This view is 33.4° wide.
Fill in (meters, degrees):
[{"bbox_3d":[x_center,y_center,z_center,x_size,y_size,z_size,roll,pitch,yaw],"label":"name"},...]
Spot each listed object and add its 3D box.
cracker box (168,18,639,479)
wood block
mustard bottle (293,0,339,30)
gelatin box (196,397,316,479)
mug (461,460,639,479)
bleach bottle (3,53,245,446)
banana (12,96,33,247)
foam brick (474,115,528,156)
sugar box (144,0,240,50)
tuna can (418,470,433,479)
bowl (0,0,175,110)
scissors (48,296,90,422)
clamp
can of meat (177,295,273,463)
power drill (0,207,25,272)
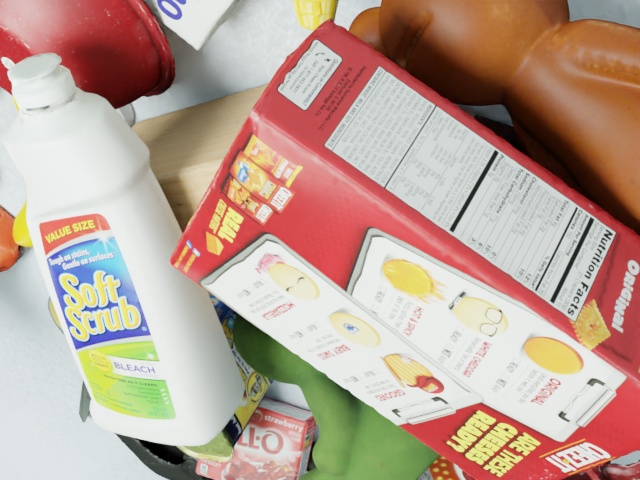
[{"bbox_3d":[0.049,0.019,0.487,0.213,0.072,0.164,34,151,-3],"label":"cracker box"},{"bbox_3d":[-0.039,-0.031,0.635,0.207,0.090,0.090,-10,125,39],"label":"wood block"},{"bbox_3d":[-0.004,-0.182,0.469,0.096,0.058,0.192,12,130,16],"label":"mustard bottle"},{"bbox_3d":[-0.052,0.165,0.862,0.089,0.030,0.073,15,102,19],"label":"gelatin box"},{"bbox_3d":[0.155,0.122,0.671,0.117,0.081,0.093,-2,129,34],"label":"mug"},{"bbox_3d":[-0.122,0.009,0.611,0.103,0.068,0.251,7,132,28],"label":"bleach bottle"},{"bbox_3d":[-0.197,-0.052,0.762,0.070,0.037,0.198,38,142,23],"label":"banana"},{"bbox_3d":[0.092,-0.020,0.572,0.053,0.078,0.051,20,138,11],"label":"foam brick"},{"bbox_3d":[-0.106,-0.188,0.554,0.176,0.048,0.093,39,140,-6],"label":"sugar box"},{"bbox_3d":[0.056,0.195,0.846,0.086,0.033,0.086,18,138,17],"label":"tuna can"},{"bbox_3d":[-0.164,-0.122,0.615,0.162,0.055,0.162,30,159,12],"label":"bowl"},{"bbox_3d":[-0.214,0.099,0.939,0.096,0.016,0.202,40,140,-6],"label":"scissors"},{"bbox_3d":[-0.095,0.185,0.932,0.210,0.036,0.165,32,131,5],"label":"clamp"},{"bbox_3d":[-0.083,0.101,0.802,0.058,0.083,0.102,0,131,33],"label":"can of meat"},{"bbox_3d":[-0.327,0.025,0.804,0.184,0.187,0.057,42,141,-13],"label":"power drill"}]
